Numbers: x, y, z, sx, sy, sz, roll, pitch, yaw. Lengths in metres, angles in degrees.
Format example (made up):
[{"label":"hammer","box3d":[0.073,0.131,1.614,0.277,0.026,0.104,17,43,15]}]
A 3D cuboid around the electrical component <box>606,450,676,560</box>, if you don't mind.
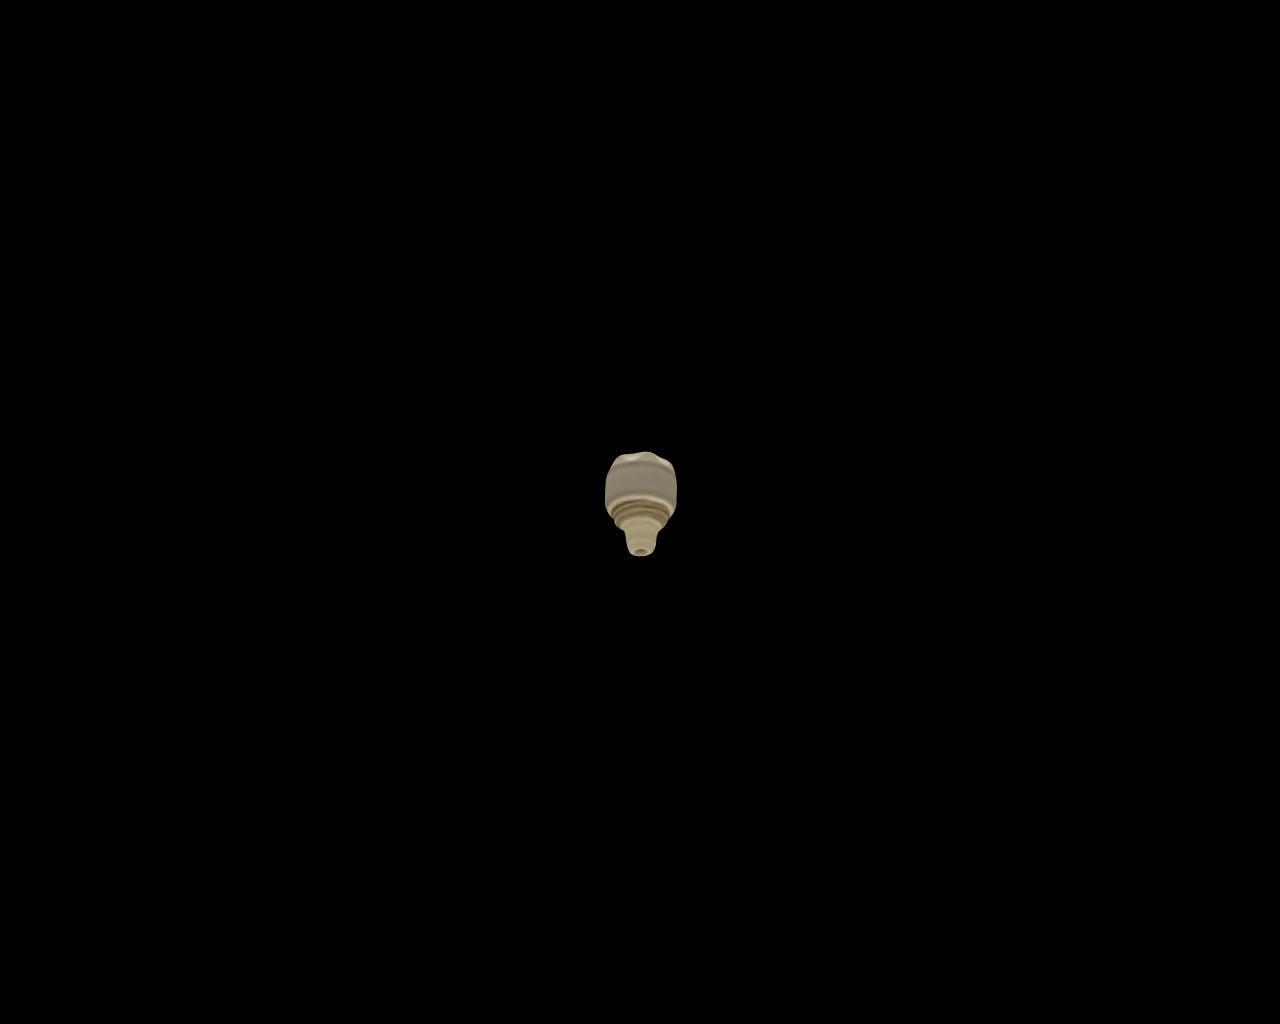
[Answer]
[{"label":"electrical component","box3d":[0.001,-0.003,0.650,0.043,0.062,0.043,0,-27,0]}]
